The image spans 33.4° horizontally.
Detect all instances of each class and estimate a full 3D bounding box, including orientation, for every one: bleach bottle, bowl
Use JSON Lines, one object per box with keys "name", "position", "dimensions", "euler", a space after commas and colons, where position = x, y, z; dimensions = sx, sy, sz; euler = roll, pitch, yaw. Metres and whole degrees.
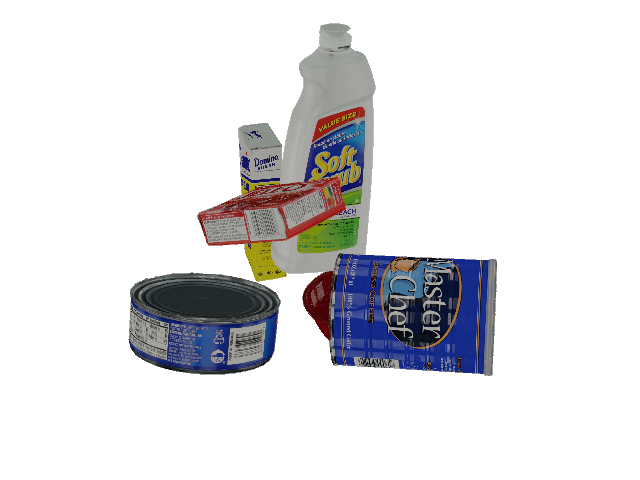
{"name": "bleach bottle", "position": [0.003, -0.092, 1.078], "dimensions": [0.102, 0.251, 0.068], "euler": [-5, 28, -13]}
{"name": "bowl", "position": [0.061, 0.085, 1.190], "dimensions": [0.162, 0.055, 0.162], "euler": [0, 27, 0]}

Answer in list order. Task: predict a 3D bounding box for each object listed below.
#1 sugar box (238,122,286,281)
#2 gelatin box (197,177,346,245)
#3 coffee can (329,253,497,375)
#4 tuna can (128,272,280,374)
{"name": "sugar box", "position": [-0.073, -0.048, 1.324], "dimensions": [0.048, 0.176, 0.093], "euler": [-9, 25, -11]}
{"name": "gelatin box", "position": [-0.038, -0.023, 0.817], "dimensions": [0.089, 0.030, 0.073], "euler": [-4, 16, 42]}
{"name": "coffee can", "position": [0.084, 0.065, 0.949], "dimensions": [0.140, 0.103, 0.102], "euler": [2, 0, 9]}
{"name": "tuna can", "position": [-0.067, 0.047, 0.613], "dimensions": [0.086, 0.034, 0.086], "euler": [5, 14, -2]}
